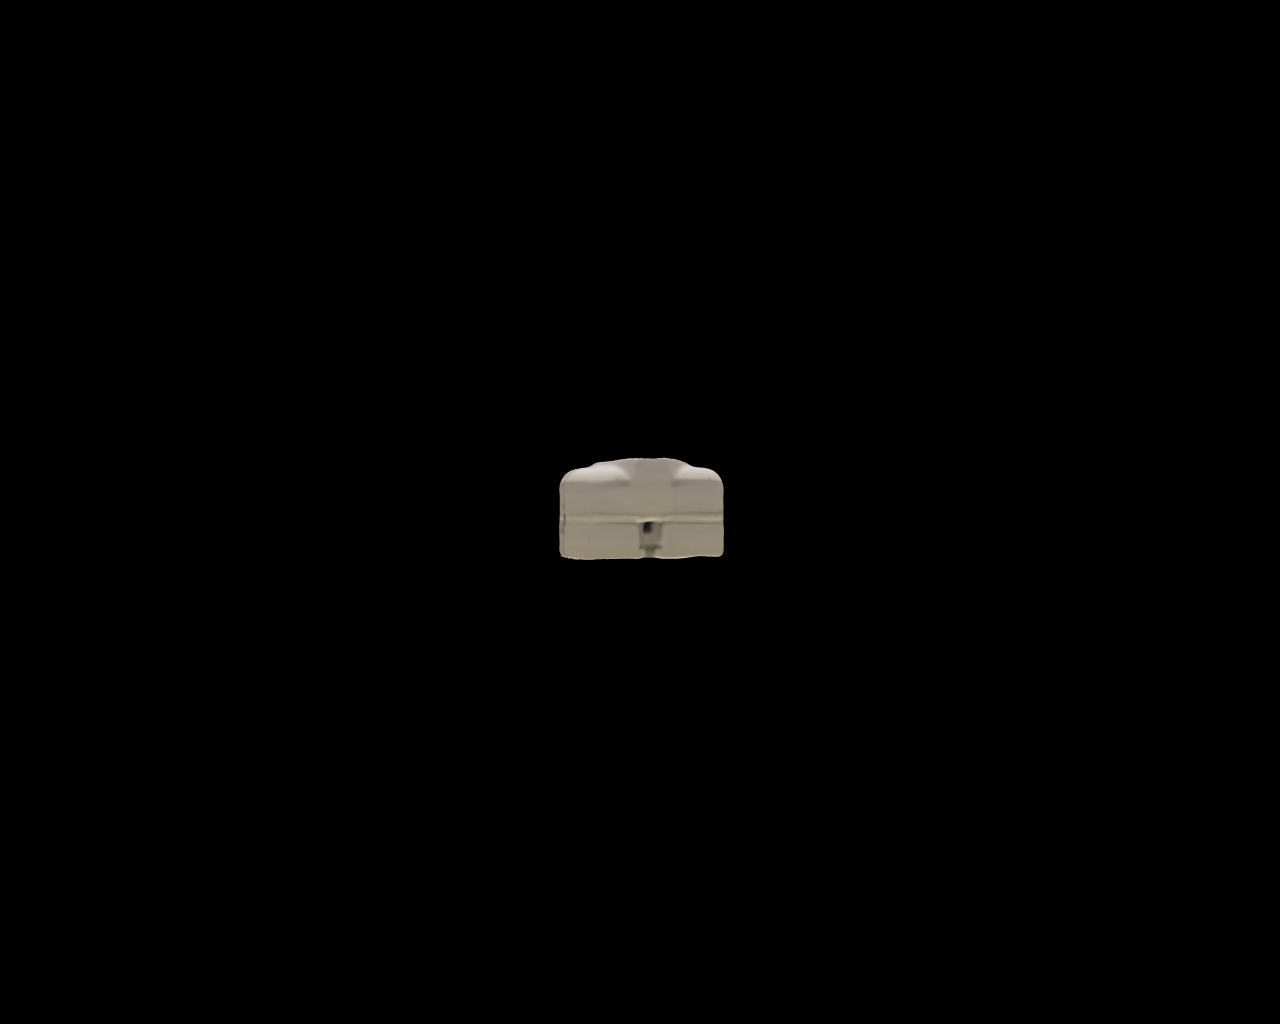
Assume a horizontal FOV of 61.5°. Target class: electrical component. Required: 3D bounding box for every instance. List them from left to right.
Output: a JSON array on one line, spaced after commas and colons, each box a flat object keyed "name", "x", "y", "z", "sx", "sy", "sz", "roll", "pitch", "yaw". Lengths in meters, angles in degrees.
[{"name": "electrical component", "x": 0.001, "y": -0.003, "z": 0.650, "sx": 0.095, "sy": 0.059, "sz": 0.053, "roll": 0, "pitch": 0, "yaw": -13}]
